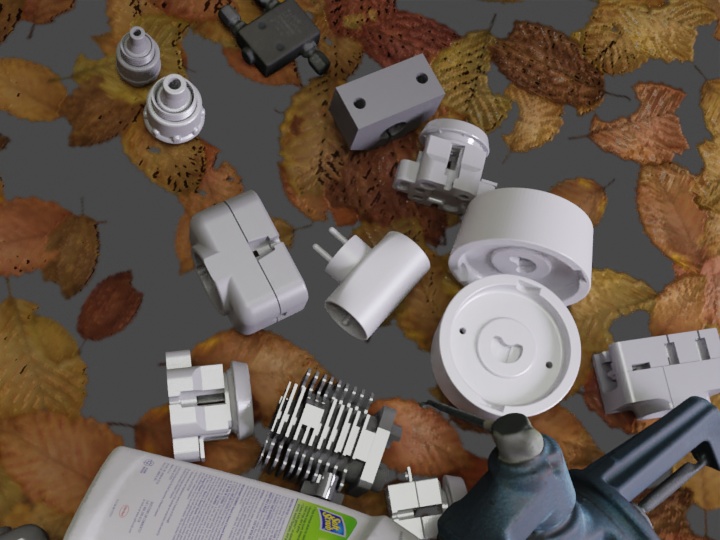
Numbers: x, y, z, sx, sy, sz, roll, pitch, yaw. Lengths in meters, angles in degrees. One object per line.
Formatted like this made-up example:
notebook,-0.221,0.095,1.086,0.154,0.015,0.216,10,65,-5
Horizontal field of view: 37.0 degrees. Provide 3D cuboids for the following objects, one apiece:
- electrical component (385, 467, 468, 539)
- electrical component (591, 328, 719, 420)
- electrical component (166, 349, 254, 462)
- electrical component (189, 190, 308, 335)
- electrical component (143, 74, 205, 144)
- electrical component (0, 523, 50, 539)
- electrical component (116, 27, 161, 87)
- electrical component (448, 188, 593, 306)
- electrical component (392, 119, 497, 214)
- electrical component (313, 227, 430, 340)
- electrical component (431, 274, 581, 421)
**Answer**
electrical component,0.050,0.175,0.778,0.055,0.048,0.066,-8,74,-5
electrical component,0.236,0.083,0.837,0.089,0.050,0.055,-7,73,-12
electrical component,-0.107,0.095,0.768,0.057,0.058,0.078,-5,73,-9
electrical component,-0.088,-0.003,0.804,0.059,0.053,0.095,-25,79,-17
electrical component,-0.143,-0.129,0.830,0.048,0.062,0.048,3,72,-9
electrical component,-0.247,0.208,0.708,0.095,0.053,0.059,-22,78,-16
electrical component,-0.173,-0.169,0.838,0.035,0.061,0.035,3,72,-9
electrical component,0.127,-0.022,0.824,0.108,0.108,0.060,17,64,-4
electrical component,0.071,-0.084,0.858,0.078,0.058,0.057,16,73,-5
electrical component,0.000,0.000,0.825,0.079,0.043,0.077,41,70,5
electrical component,0.105,0.063,0.815,0.108,0.060,0.108,3,72,-9
